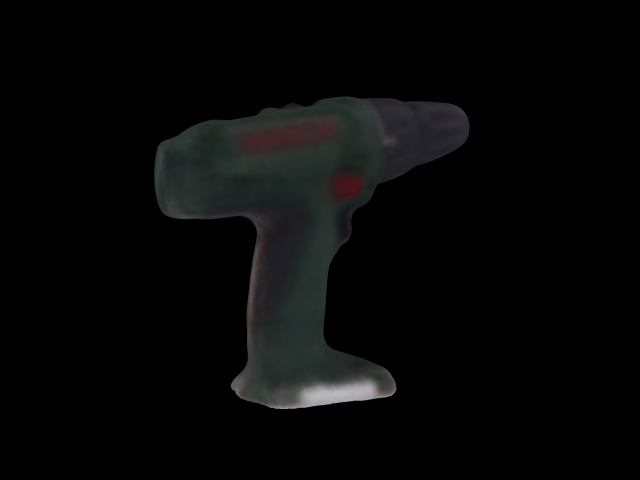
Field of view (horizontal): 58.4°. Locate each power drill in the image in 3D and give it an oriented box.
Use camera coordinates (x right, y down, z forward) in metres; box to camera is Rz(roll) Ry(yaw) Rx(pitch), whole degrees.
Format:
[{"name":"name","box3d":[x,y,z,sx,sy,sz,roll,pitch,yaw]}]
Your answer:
[{"name":"power drill","box3d":[0.004,0.001,0.400,0.230,0.208,0.075,0,0,-21]}]
